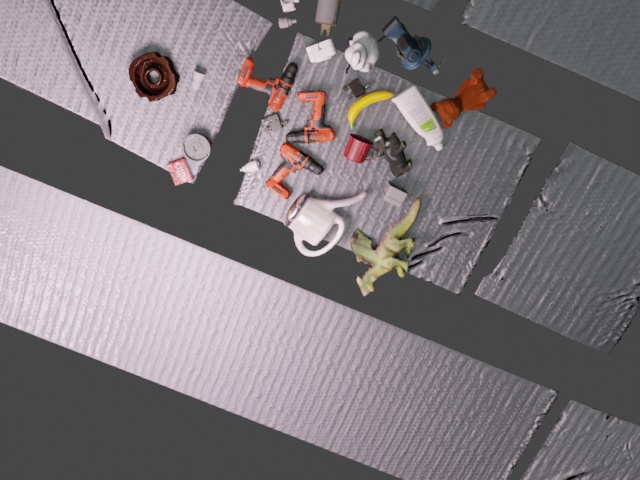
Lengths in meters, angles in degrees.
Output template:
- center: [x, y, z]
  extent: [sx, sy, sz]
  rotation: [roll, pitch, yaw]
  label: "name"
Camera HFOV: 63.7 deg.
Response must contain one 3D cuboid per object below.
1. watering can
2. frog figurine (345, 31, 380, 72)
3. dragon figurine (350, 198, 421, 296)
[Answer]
- center: [0.006, -0.098, 1.946]
  extent: [0.224, 0.105, 0.344]
  rotation: [35, 106, -6]
  label: "watering can"
- center: [0.146, -0.643, 1.756]
  extent: [0.123, 0.162, 0.135]
  rotation: [2, 107, 2]
  label: "frog figurine"
- center: [0.235, 0.021, 1.976]
  extent: [0.243, 0.123, 0.408]
  rotation: [11, 97, 9]
  label: "dragon figurine"
